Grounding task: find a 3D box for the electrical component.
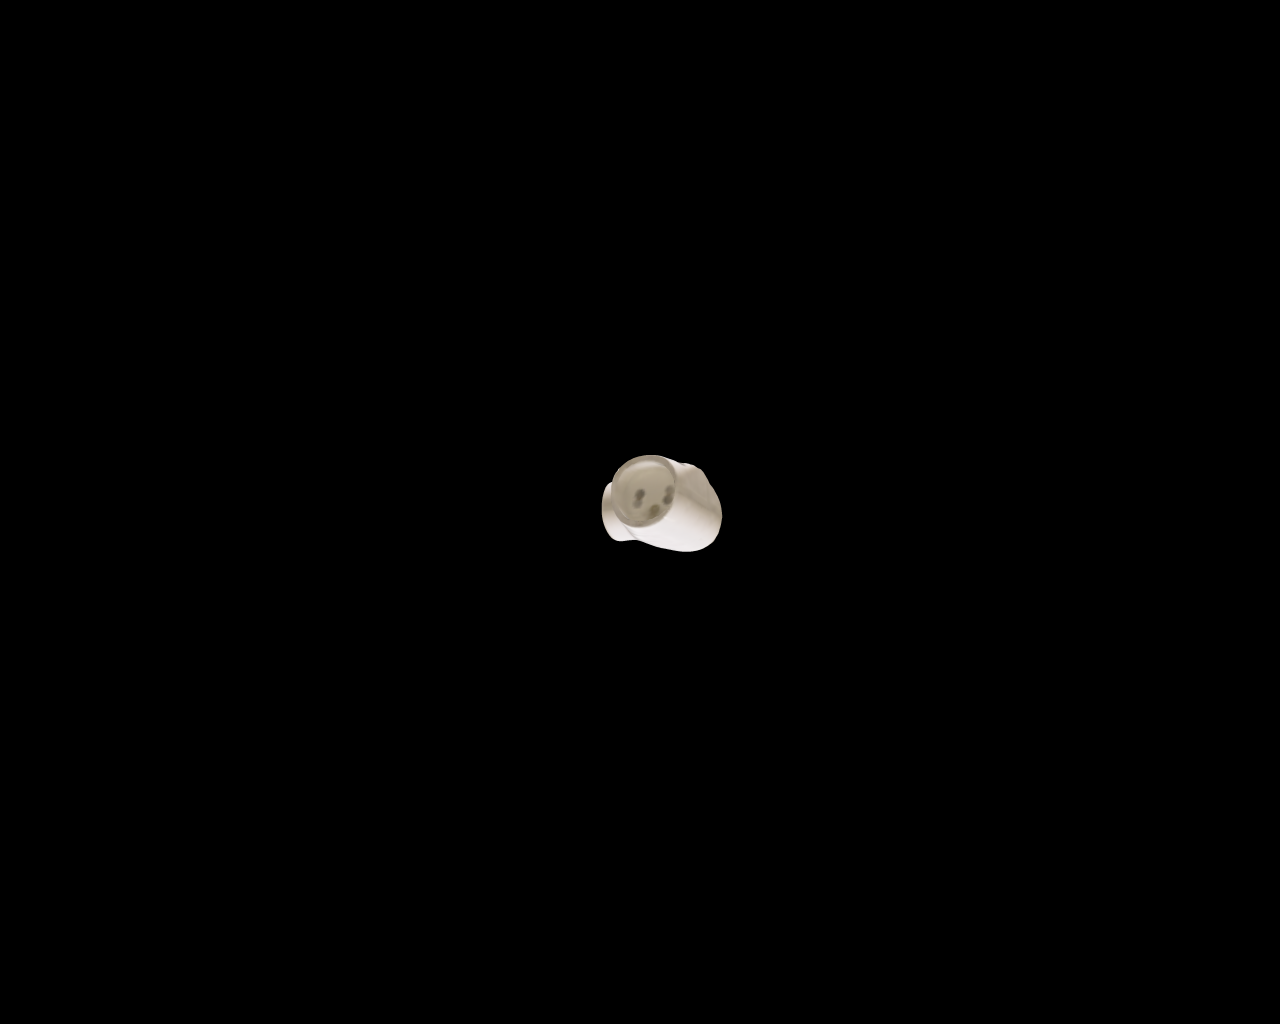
[{"bbox_3d":[0.001,-0.003,0.650,0.079,0.044,0.077,-6,-15,23],"label":"electrical component"}]
